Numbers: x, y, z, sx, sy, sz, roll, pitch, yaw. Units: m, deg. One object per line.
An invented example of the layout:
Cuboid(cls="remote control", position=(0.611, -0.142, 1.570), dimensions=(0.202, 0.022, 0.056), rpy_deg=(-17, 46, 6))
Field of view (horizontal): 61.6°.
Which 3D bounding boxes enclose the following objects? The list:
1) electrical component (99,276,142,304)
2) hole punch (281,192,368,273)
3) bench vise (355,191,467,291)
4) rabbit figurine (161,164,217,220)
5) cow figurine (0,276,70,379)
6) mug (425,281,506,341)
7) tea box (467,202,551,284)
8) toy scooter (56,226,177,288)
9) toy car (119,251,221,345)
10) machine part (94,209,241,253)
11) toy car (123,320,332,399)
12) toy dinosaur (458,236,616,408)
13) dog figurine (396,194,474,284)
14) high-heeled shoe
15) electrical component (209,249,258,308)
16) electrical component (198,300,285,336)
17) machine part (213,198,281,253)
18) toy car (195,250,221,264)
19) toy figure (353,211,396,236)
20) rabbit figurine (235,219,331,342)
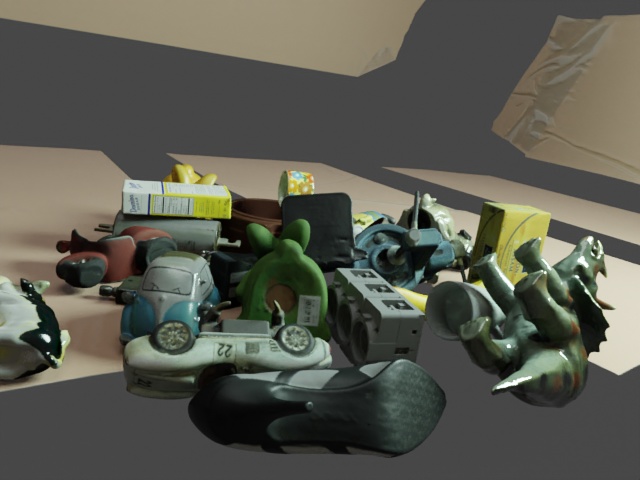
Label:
Cuboid(cls="electrical component", position=(-0.253, 0.069, 0.744), dimensions=(0.094, 0.021, 0.063), rpy_deg=(6, 15, -6))
Cuboid(cls="hole punch", position=(-0.002, -0.002, 0.821), dimensions=(0.142, 0.116, 0.092), rpy_deg=(-1, -19, 1))
Cuboid(cls="bench vise", position=(0.144, 0.026, 0.846), dimensions=(0.224, 0.129, 0.240), rpy_deg=(-1, -17, -4))
Cuboid(cls="rabbit figurine", position=(-0.252, -0.063, 1.040), dimensions=(0.122, 0.162, 0.173), rpy_deg=(15, 29, -23))
Cuboid(cls="cow figurine", position=(-0.317, 0.083, 0.568), dimensions=(0.098, 0.068, 0.167), rpy_deg=(7, 17, -27))
Cuboid(cls="mug", position=(0.221, 0.107, 0.754), dimensions=(0.107, 0.080, 0.110), rpy_deg=(6, 31, -39))
Cuboid(cls="tea box", position=(0.321, 0.025, 0.925), dimensions=(0.098, 0.169, 0.068), rpy_deg=(1, 15, -17))
Cuboid(cls="toy scooter", position=(-0.317, 0.017, 0.808), dimensions=(0.135, 0.075, 0.184), rpy_deg=(18, 22, 37))
Cuboid(cls="toy car", position=(-0.169, 0.066, 0.649), dimensions=(0.109, 0.102, 0.162), rpy_deg=(9, 17, 1))
Cuboid(cls="machine part", position=(-0.257, -0.006, 0.914), dimensions=(0.243, 0.079, 0.079), rpy_deg=(8, 15, -4))
Cuboid(cls="toy car", position=(-0.087, 0.121, 0.527), dimensions=(0.202, 0.073, 0.056), rpy_deg=(4, 47, -14))
Cuboid(cls="toy dinosaur", position=(0.267, 0.118, 0.639), dimensions=(0.192, 0.131, 0.405), rpy_deg=(49, 37, -4))
Cuboid(cls="dog figurine", position=(0.240, -0.014, 1.046), dimensions=(0.121, 0.172, 0.190), rpy_deg=(32, 33, 33))
Cuboid(cls="high-heeled shoe", position=(0.004, 0.160, 0.511), dimensions=(0.145, 0.086, 0.248), rpy_deg=(-19, -26, 40))
Cuboid(cls="electrical component", position=(-0.134, 0.054, 0.761), dimensions=(0.119, 0.074, 0.048), rpy_deg=(-1, 16, -44))
Cuboid(cls="electrical component", position=(-0.081, 0.103, 0.586), dimensions=(0.102, 0.078, 0.045), rpy_deg=(1, 50, -9))
Cuboid(cls="machine part", position=(-0.094, -0.021, 1.040), dimensions=(0.201, 0.087, 0.201), rpy_deg=(18, 16, 33))
Cuboid(cls="toy car", position=(-0.109, 0.041, 0.865), dimensions=(0.202, 0.053, 0.089), rpy_deg=(2, -5, -25))
Cuboid(cls="toy figure", position=(0.084, -0.020, 1.145), dimensions=(0.089, 0.082, 0.180), rpy_deg=(8, 16, 38))
Cuboid(cls="rabbit figurine", position=(-0.060, 0.055, 0.703), dimensions=(0.121, 0.159, 0.170), rpy_deg=(-5, 2, -10))
